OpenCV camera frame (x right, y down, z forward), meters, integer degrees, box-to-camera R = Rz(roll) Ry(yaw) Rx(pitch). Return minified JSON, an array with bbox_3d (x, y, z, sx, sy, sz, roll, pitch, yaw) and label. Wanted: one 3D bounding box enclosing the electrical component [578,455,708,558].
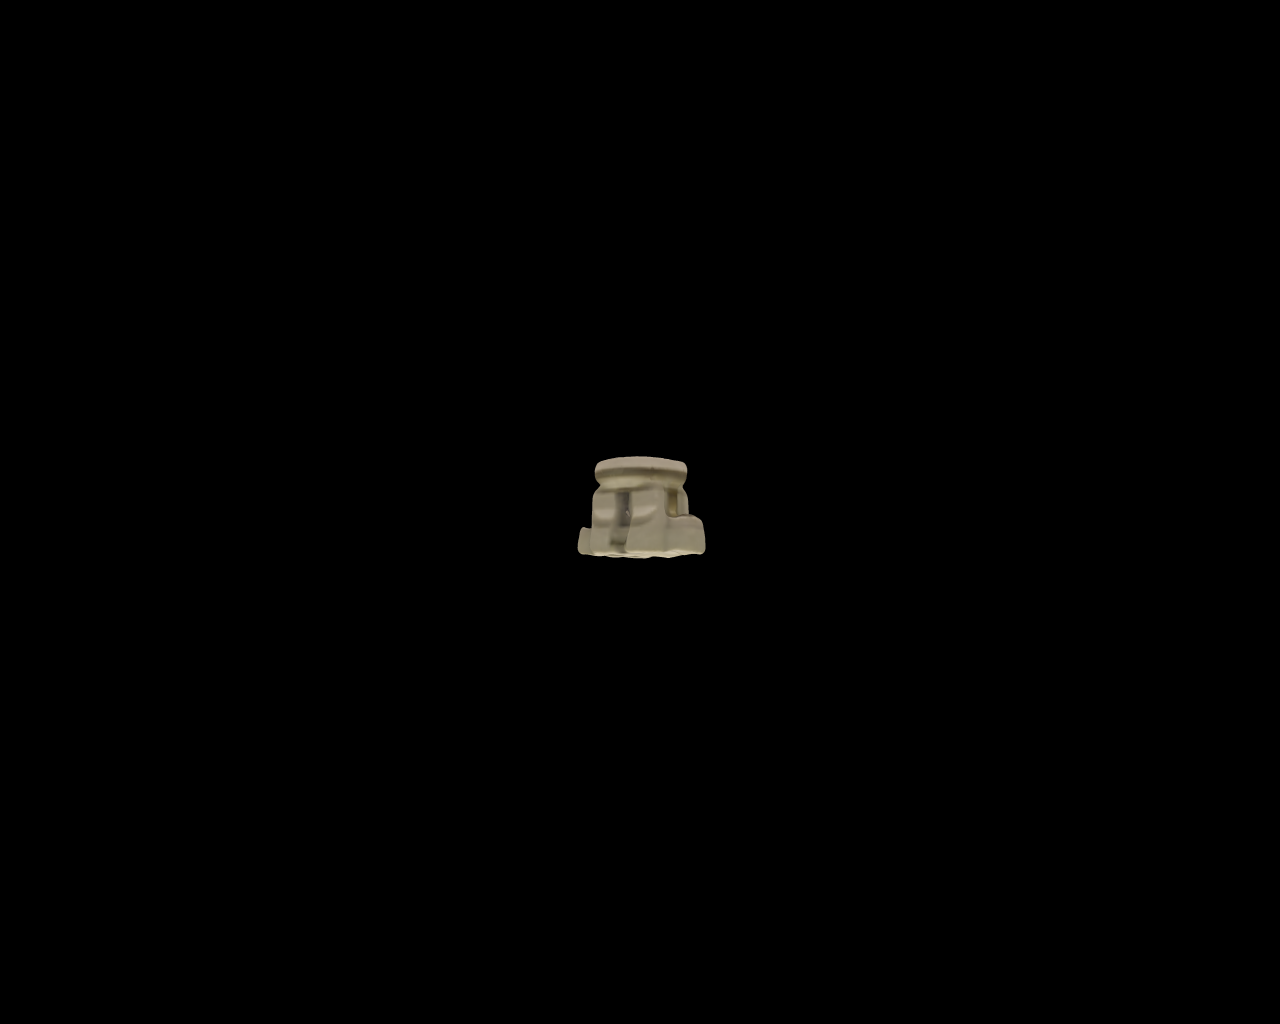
[{"bbox_3d":[0.001,-0.003,0.650,0.078,0.057,0.058,-4,-7,29],"label":"electrical component"}]
